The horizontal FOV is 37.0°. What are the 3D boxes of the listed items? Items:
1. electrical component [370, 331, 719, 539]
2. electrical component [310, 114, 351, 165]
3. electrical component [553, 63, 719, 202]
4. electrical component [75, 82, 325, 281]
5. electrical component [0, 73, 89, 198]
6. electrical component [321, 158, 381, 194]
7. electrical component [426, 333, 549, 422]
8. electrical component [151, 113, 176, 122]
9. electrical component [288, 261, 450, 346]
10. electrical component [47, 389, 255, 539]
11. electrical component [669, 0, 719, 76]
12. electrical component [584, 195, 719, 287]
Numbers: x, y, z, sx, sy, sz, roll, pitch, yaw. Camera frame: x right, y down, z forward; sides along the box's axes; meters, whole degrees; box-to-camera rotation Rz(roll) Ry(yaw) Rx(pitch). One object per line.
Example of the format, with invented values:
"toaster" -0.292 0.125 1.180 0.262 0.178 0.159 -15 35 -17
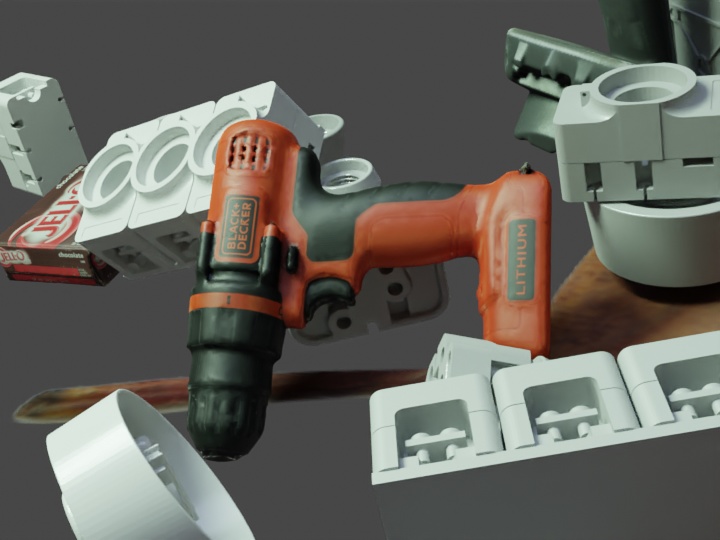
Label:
"electrical component" 0.085 0.084 0.430 0.150 0.089 0.061 -10 31 5
"electrical component" -0.028 -0.078 0.773 0.045 0.055 0.045 -10 31 6
"electrical component" 0.152 -0.074 0.573 0.089 0.055 0.050 -1 33 21
"electrical component" -0.107 -0.057 0.697 0.150 0.062 0.089 -11 54 34
"electrical component" -0.272 -0.112 0.891 0.056 0.089 0.050 17 42 40
"electrical component" -0.007 -0.039 0.701 0.066 0.055 0.048 -13 31 0
"electrical component" 0.061 0.065 0.492 0.057 0.078 0.058 10 57 -4
"electrical component" -0.144 -0.093 0.852 0.055 0.047 0.055 -10 31 6
"electrical component" 0.000 0.000 0.636 0.095 0.053 0.059 -13 31 1
"electrical component" -0.092 0.100 0.470 0.064 0.099 0.099 -27 33 -11
"electrical component" 0.255 -0.146 0.724 0.056 0.108 0.108 -22 32 -8
"electrical component" 0.182 -0.032 0.611 0.108 0.060 0.108 -10 31 6
